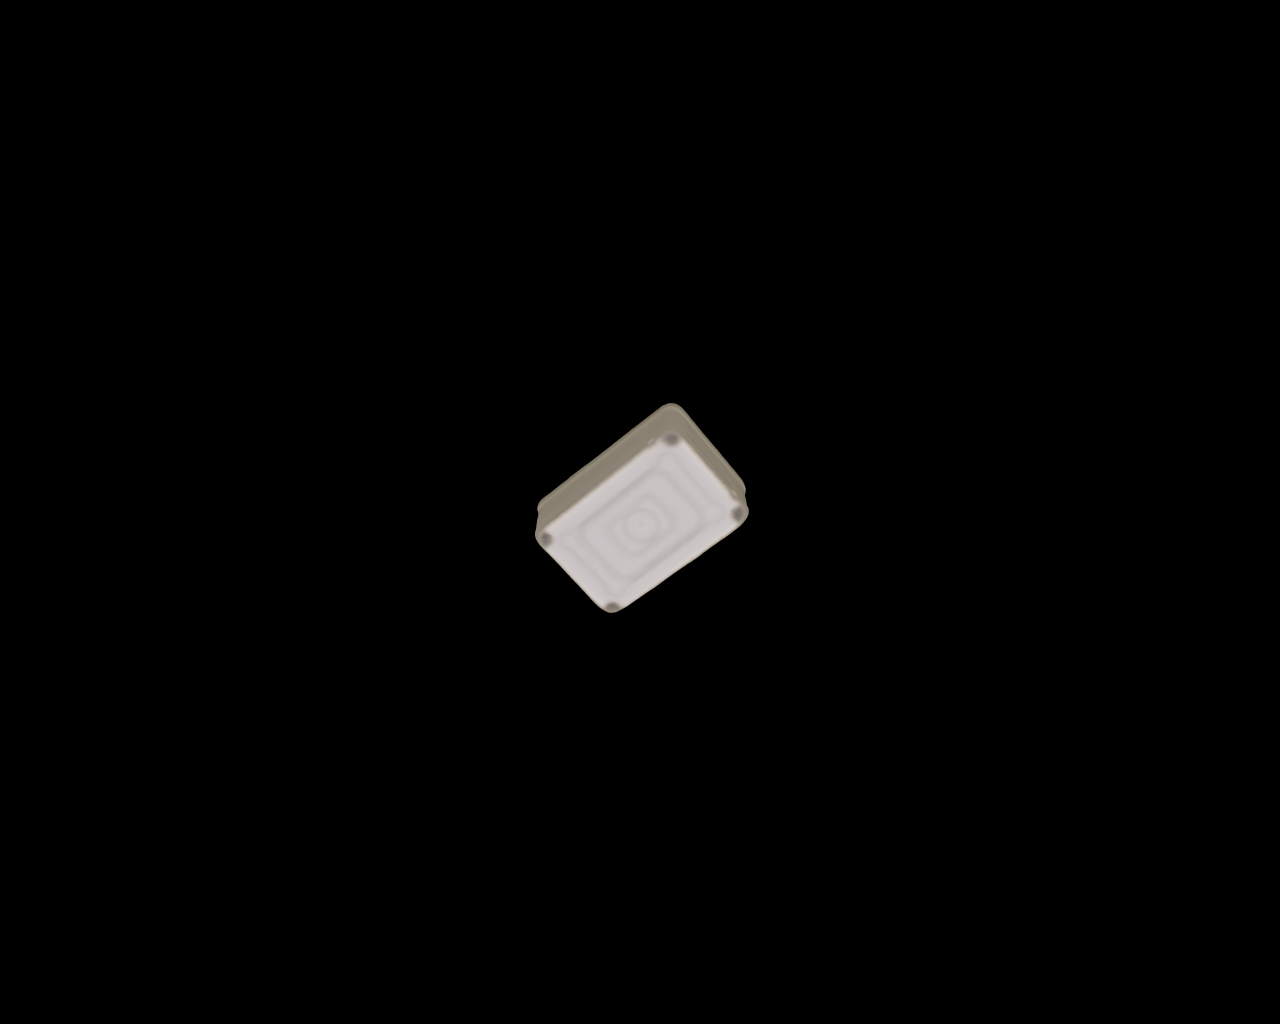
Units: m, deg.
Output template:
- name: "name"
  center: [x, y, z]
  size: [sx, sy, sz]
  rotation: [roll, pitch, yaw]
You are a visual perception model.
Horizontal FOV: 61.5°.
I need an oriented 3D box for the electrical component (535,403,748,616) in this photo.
- name: "electrical component"
  center: [0.001, -0.003, 0.650]
  size: [0.113, 0.078, 0.057]
  rotation: [-36, 19, 15]
